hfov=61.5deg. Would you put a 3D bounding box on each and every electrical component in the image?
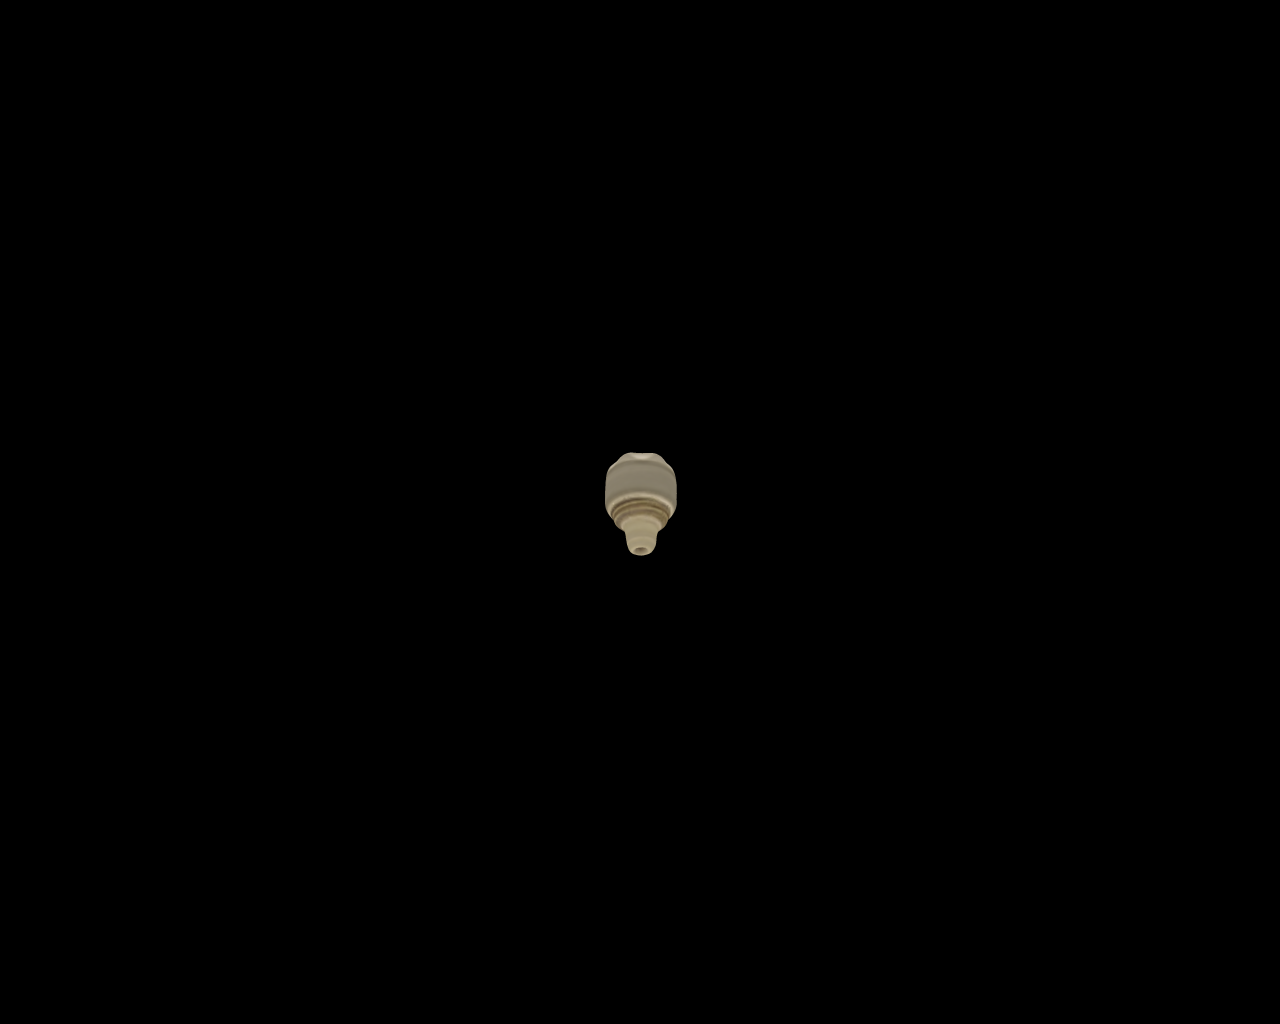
[{"bbox_3d":[0.001,-0.003,0.650,0.043,0.062,0.043,0,-30,0],"label":"electrical component"}]
